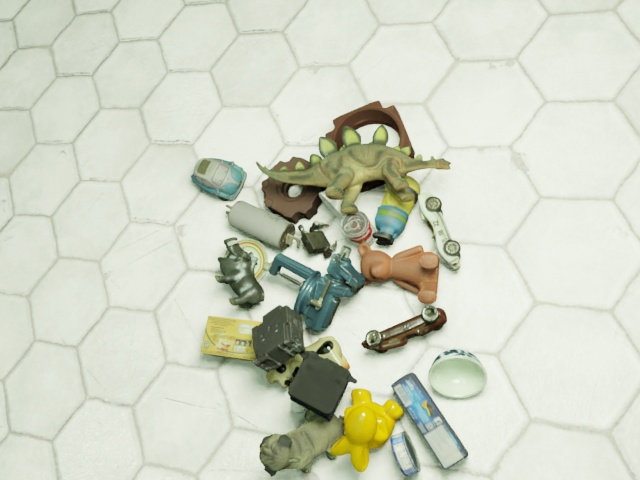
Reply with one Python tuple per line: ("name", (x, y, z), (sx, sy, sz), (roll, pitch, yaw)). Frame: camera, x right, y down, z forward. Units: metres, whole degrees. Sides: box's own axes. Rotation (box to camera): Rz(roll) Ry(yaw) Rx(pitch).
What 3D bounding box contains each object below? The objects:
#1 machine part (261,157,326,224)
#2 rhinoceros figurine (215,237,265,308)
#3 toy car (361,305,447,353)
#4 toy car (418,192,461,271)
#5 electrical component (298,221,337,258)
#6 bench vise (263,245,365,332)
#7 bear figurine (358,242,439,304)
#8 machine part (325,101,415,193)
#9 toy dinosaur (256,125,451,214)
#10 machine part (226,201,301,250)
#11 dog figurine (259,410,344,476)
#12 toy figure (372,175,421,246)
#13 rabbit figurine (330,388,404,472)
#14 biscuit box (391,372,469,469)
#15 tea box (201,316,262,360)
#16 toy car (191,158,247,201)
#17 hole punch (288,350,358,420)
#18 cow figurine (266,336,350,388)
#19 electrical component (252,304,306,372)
("machine part", (-0.067, -0.134, 1.417), (0.179, 0.056, 0.179), (-5, 72, 15))
("rhinoceros figurine", (-0.204, 0.082, 1.359), (0.112, 0.073, 0.190), (-31, 68, 9))
("toy car", (0.191, 0.208, 1.209), (0.202, 0.089, 0.053), (-25, 64, 7))
("toy car", (0.281, -0.020, 1.262), (0.056, 0.073, 0.202), (-20, 68, 7))
("electrical component", (-0.003, -0.003, 1.350), (0.045, 0.078, 0.102), (-50, 54, 38))
("bench vise", (-0.024, 0.091, 1.277), (0.241, 0.129, 0.223), (26, 116, 16))
("bear figurine", (0.175, 0.068, 1.240), (0.196, 0.132, 0.120), (5, 102, 12))
("machine part", (0.126, -0.240, 1.374), (0.201, 0.087, 0.201), (-21, 70, 10))
("toy dinosaur", (0.067, -0.165, 1.266), (0.472, 0.105, 0.198), (-5, 58, 10))
("machine part", (-0.152, -0.039, 1.401), (0.243, 0.079, 0.079), (25, 82, 24))
("dog figurine", (-0.030, 0.429, 1.155), (0.172, 0.190, 0.121), (-46, 66, -2))
("toy figure", (0.185, -0.073, 1.306), (0.089, 0.082, 0.180), (17, 71, 2))
("rabbit figurine", (0.087, 0.394, 1.140), (0.122, 0.173, 0.162), (29, 79, 19))
("biscuit box", (0.234, 0.384, 1.156), (0.059, 0.062, 0.203), (-35, 66, 5))
("tea box", (-0.199, 0.246, 1.331), (0.170, 0.068, 0.098), (5, 74, 20))
("toy car", (-0.290, -0.183, 1.477), (0.162, 0.102, 0.109), (24, 81, 21))
("hole punch", (0.000, 0.321, 1.175), (0.142, 0.092, 0.116), (24, 61, 16))
("cow figurine", (-0.040, 0.287, 1.261), (0.195, 0.085, 0.127), (-28, 73, 10))
("electrical component", (-0.097, 0.214, 1.218), (0.115, 0.058, 0.134), (-35, 36, 16))
